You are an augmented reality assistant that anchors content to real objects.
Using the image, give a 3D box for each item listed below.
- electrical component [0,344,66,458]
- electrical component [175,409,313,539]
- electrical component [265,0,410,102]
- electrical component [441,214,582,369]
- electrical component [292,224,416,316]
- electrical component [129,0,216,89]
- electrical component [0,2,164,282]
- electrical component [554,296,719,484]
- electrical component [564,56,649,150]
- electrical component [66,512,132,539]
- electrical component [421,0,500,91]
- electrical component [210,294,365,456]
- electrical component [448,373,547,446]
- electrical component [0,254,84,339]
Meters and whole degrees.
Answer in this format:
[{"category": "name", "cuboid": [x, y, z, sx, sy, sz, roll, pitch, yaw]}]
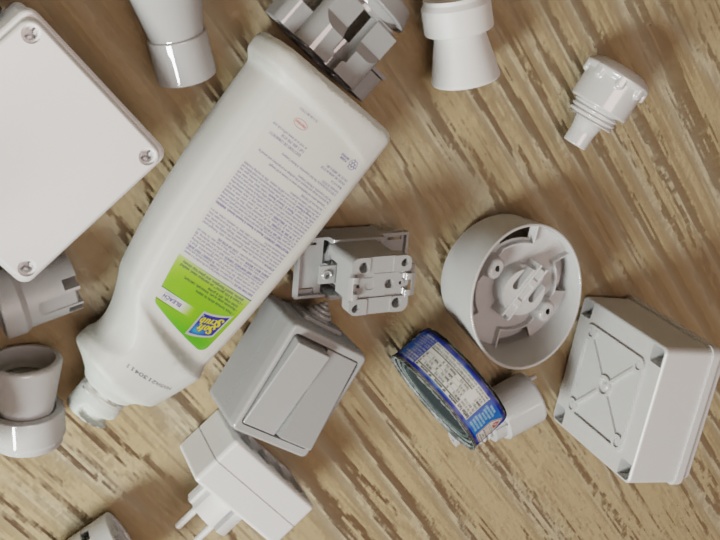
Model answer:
[{"category": "electrical component", "cuboid": [-0.200, 0.078, 0.644, 0.045, 0.045, 0.055, -6, 113, -23]}, {"category": "electrical component", "cuboid": [-0.090, 0.152, 0.724, 0.076, 0.047, 0.083, -43, 121, -2]}, {"category": "electrical component", "cuboid": [-0.008, -0.147, 0.639, 0.057, 0.058, 0.078, -48, 121, 2]}, {"category": "electrical component", "cuboid": [0.107, 0.012, 0.751, 0.099, 0.064, 0.099, -9, 113, -22]}, {"category": "electrical component", "cuboid": [0.000, 0.000, 0.697, 0.081, 0.064, 0.042, -5, 111, -26]}, {"category": "electrical component", "cuboid": [-0.105, -0.136, 0.608, 0.044, 0.044, 0.065, -21, 122, -17]}, {"category": "electrical component", "cuboid": [-0.185, -0.069, 0.586, 0.109, 0.056, 0.108, -44, 121, -4]}, {"category": "electrical component", "cuboid": [0.204, 0.087, 0.801, 0.056, 0.109, 0.108, 4, 108, -24]}, {"category": "electrical component", "cuboid": [0.165, -0.113, 0.742, 0.048, 0.048, 0.062, 23, 106, -30]}, {"category": "electrical component", "cuboid": [-0.171, 0.193, 0.699, 0.047, 0.055, 0.055, -31, 120, -7]}, {"category": "electrical component", "cuboid": [0.063, -0.146, 0.680, 0.045, 0.045, 0.055, -19, 116, -17]}, {"category": "electrical component", "cuboid": [-0.043, 0.065, 0.703, 0.062, 0.061, 0.096, 28, 96, -31]}, {"category": "electrical component", "cuboid": [0.102, 0.108, 0.801, 0.078, 0.040, 0.040, -26, 119, -14]}, {"category": "electrical component", "cuboid": [-0.190, 0.014, 0.628, 0.046, 0.040, 0.040, -20, 117, -23]}]
